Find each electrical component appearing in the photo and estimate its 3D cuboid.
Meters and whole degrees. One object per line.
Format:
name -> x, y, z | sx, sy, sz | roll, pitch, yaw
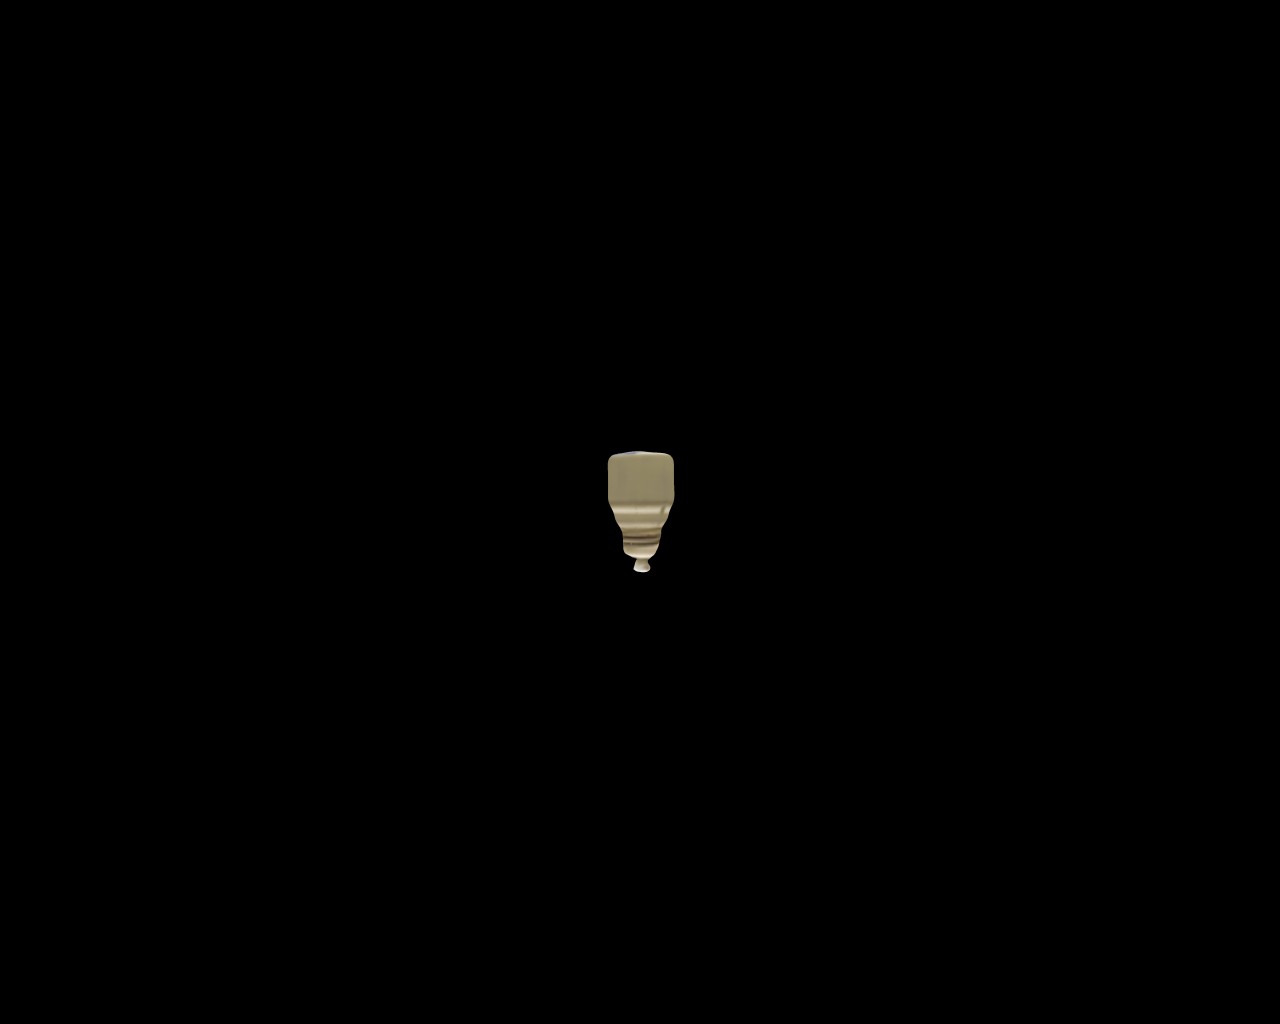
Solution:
electrical component -> 0.001, -0.003, 0.650 | 0.040, 0.078, 0.040 | 0, 0, 0
